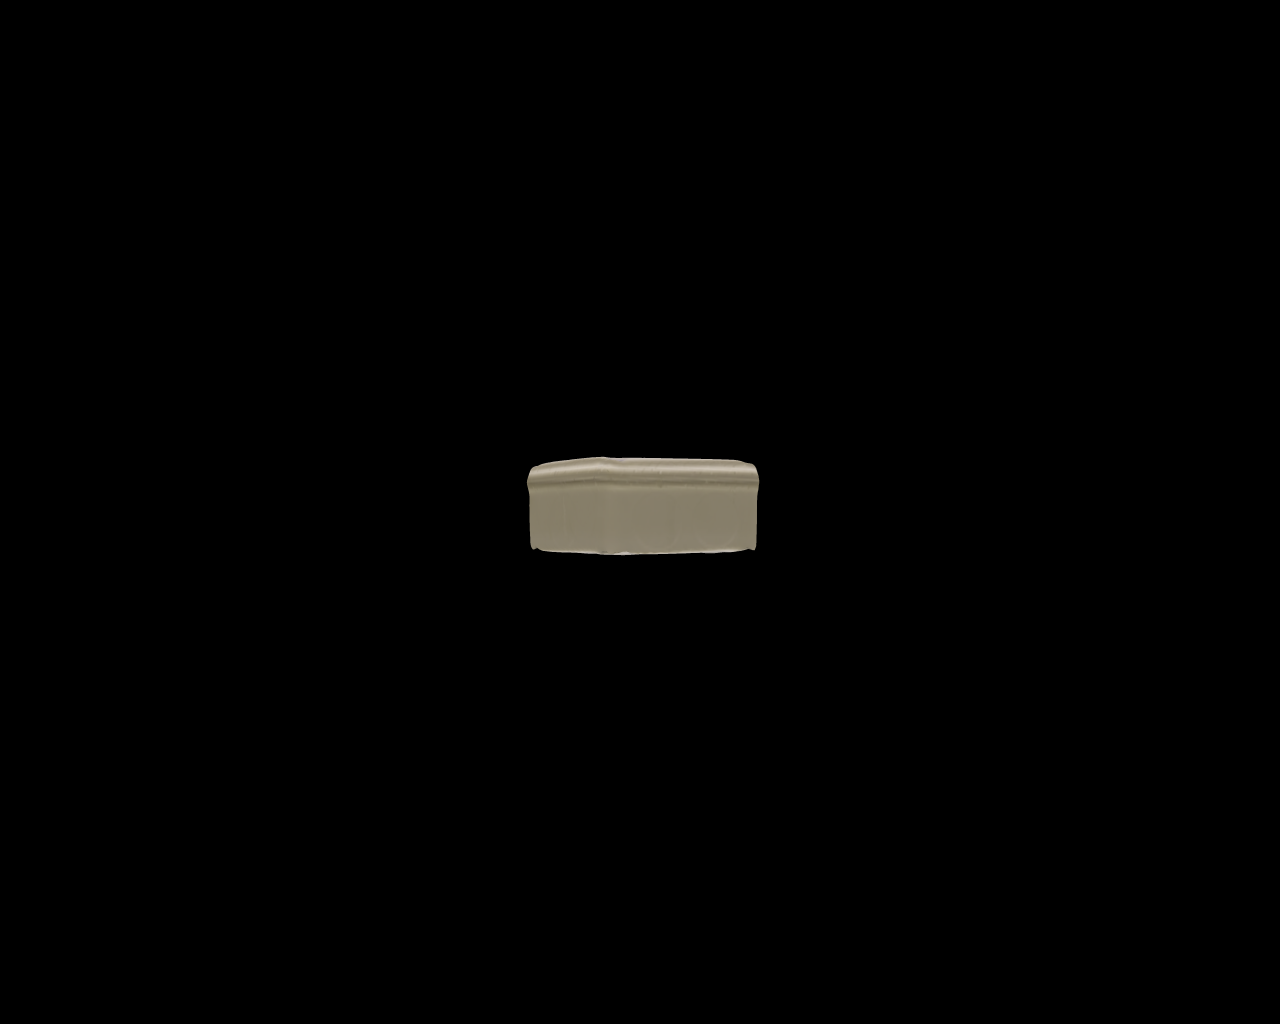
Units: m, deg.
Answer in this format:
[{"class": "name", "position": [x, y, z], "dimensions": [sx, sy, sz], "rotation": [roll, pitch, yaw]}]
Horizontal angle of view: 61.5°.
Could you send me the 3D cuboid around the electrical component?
[{"class": "electrical component", "position": [0.001, -0.003, 0.650], "dimensions": [0.109, 0.056, 0.108], "rotation": [0, 0, -32]}]
